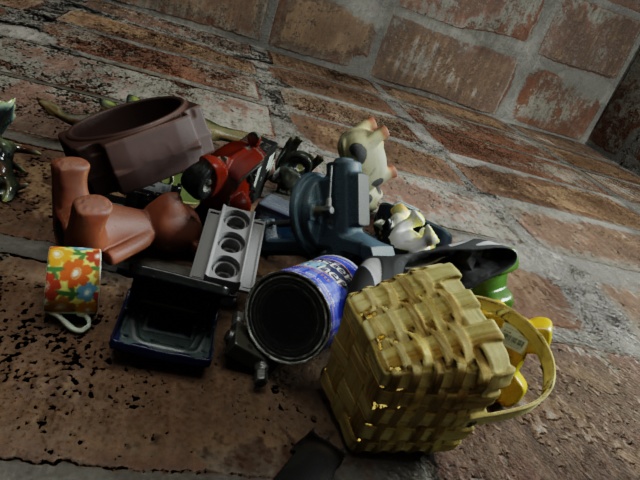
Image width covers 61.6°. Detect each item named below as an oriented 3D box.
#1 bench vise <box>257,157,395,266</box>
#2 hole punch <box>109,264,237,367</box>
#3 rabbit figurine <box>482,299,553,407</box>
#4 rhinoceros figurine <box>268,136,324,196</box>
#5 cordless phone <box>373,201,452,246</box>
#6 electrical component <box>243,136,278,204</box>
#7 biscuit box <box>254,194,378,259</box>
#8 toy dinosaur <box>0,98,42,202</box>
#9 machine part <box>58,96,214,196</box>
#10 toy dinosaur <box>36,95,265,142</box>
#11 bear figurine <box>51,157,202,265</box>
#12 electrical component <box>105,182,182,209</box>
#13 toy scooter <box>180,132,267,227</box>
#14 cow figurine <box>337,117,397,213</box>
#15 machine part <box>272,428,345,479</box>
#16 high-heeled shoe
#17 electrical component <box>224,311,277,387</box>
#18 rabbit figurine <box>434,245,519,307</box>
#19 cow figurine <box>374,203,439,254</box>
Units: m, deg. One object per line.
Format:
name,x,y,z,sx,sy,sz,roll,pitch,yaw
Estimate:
bench vise,-0.008,-0.001,0.777,0.241,0.223,0.129,-1,11,36
hole punch,-0.163,0.080,0.589,0.142,0.092,0.116,12,-6,-13
rabbit figurine,0.218,0.132,0.736,0.163,0.121,0.173,17,10,16
rhinoceros figurine,-0.056,-0.142,1.060,0.073,0.112,0.190,43,6,-17
cordless phone,0.184,-0.024,1.023,0.147,0.088,0.184,26,22,14
electrical component,-0.126,-0.125,0.963,0.058,0.114,0.134,25,26,1
biscuit box,-0.011,-0.009,0.878,0.203,0.059,0.063,23,27,7
toy dinosaur,-0.592,-0.184,0.769,0.405,0.131,0.192,22,13,15
machine part,-0.286,-0.153,0.833,0.201,0.087,0.201,-26,32,-25
toy dinosaur,-0.295,-0.220,1.053,0.471,0.105,0.199,7,25,-34
bear figurine,-0.234,-0.031,0.697,0.196,0.131,0.120,-9,47,-36
electrical component,-0.277,-0.067,0.824,0.119,0.047,0.075,15,25,-12
toy scooter,-0.130,-0.085,0.786,0.075,0.183,0.135,35,70,14
cow figurine,0.080,-0.129,1.050,0.127,0.194,0.086,-25,45,-8
machine part,-0.021,0.220,0.451,0.084,0.039,0.139,16,26,12
high-heeled shoe,0.142,0.048,0.649,0.145,0.086,0.249,-5,10,33
electrical component,-0.078,0.120,0.598,0.063,0.021,0.094,34,21,-22
rabbit figurine,0.203,0.050,0.857,0.170,0.121,0.159,-10,32,-21
cow figurine,0.128,0.004,0.842,0.068,0.098,0.167,56,4,-24
